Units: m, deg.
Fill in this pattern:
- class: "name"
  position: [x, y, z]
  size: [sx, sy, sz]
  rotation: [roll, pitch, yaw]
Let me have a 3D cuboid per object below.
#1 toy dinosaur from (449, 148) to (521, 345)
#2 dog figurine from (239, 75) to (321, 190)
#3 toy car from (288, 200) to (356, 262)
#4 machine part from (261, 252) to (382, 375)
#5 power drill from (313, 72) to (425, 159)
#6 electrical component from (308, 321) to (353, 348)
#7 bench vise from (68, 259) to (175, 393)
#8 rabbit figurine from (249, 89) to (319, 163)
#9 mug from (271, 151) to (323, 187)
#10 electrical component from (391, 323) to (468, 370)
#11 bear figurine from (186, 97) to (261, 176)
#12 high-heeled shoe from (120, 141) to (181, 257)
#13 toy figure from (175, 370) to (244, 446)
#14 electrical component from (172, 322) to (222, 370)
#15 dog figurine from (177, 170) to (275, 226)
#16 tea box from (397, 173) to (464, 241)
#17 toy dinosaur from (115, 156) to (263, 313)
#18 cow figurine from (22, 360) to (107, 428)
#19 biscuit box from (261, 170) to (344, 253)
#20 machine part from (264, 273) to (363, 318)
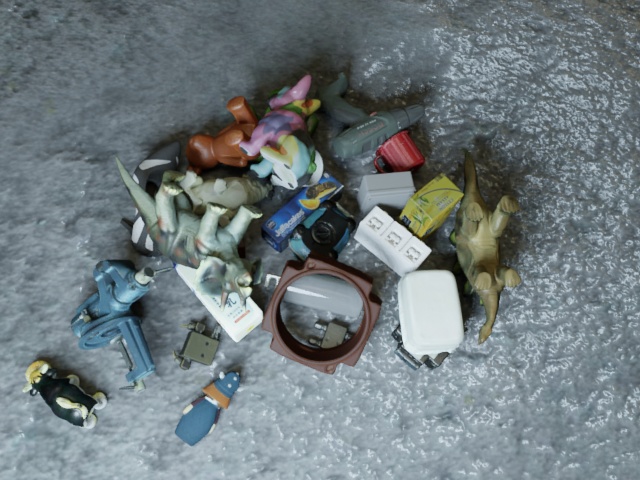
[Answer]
- class: "toy dinosaur"
  position: [0.327, -0.015, 1.118]
  size: [0.105, 0.198, 0.471]
  rotation: [6, 69, -2]
- class: "dog figurine"
  position: [-0.051, -0.224, 1.077]
  size: [0.192, 0.108, 0.219]
  rotation: [23, 69, 32]
- class: "toy car"
  position: [-0.002, -0.003, 1.133]
  size: [0.109, 0.103, 0.161]
  rotation: [38, 61, -3]
- class: "machine part"
  position: [0.003, 0.139, 1.030]
  size: [0.201, 0.087, 0.201]
  rotation: [24, 97, 1]
- class: "power drill"
  position: [0.099, -0.298, 1.255]
  size: [0.232, 0.086, 0.207]
  rotation: [-36, 71, -14]
- class: "electrical component"
  position: [0.027, 0.204, 1.101]
  size: [0.094, 0.021, 0.063]
  rotation: [20, 69, 1]
- class: "bench vise"
  position: [-0.364, 0.162, 1.006]
  size: [0.224, 0.128, 0.240]
  rotation: [-32, 73, 12]
- class: "rabbit figurine"
  position: [-0.111, -0.258, 1.219]
  size: [0.159, 0.121, 0.170]
  rotation: [34, 84, 12]
- class: "mug"
  position: [-0.064, -0.150, 1.166]
  size: [0.109, 0.107, 0.080]
  rotation: [-47, 124, -27]
- class: "electrical component"
  position: [0.216, 0.198, 1.102]
  size: [0.115, 0.058, 0.134]
  rotation: [41, 71, 13]
- class: "bear figurine"
  position: [-0.223, -0.214, 1.159]
  size: [0.196, 0.131, 0.120]
  rotation: [-6, 68, 18]
- class: "high-heeled shoe"
  position: [-0.330, -0.088, 1.136]
  size: [0.145, 0.086, 0.248]
  rotation: [28, 86, 27]
- class: "toy figure"
  position: [-0.210, 0.312, 1.019]
  size: [0.058, 0.064, 0.154]
  rotation: [16, 57, 42]
- class: "electrical component"
  position: [-0.246, 0.209, 1.065]
  size: [0.078, 0.045, 0.102]
  rotation: [22, 69, -27]
- class: "dog figurine"
  position: [-0.208, -0.101, 1.152]
  size: [0.173, 0.190, 0.121]
  rotation: [15, 112, 18]
- class: "tea box"
  position: [0.226, -0.057, 1.140]
  size: [0.098, 0.169, 0.068]
  rotation: [-38, 77, -16]
- class: "toy dinosaur"
  position: [-0.250, -0.009, 1.022]
  size: [0.405, 0.131, 0.192]
  rotation: [26, 106, 24]
- class: "cow figurine"
  position: [-0.483, 0.279, 0.985]
  size: [0.167, 0.098, 0.068]
  rotation: [30, 76, 7]
- class: "biscuit box"
  position: [-0.038, -0.063, 1.176]
  size: [0.059, 0.062, 0.203]
  rotation: [43, 71, 12]
- class: "machine part"
  position: [0.007, 0.105, 1.107]
  size: [0.243, 0.079, 0.079]
  rotation: [14, 68, 1]
